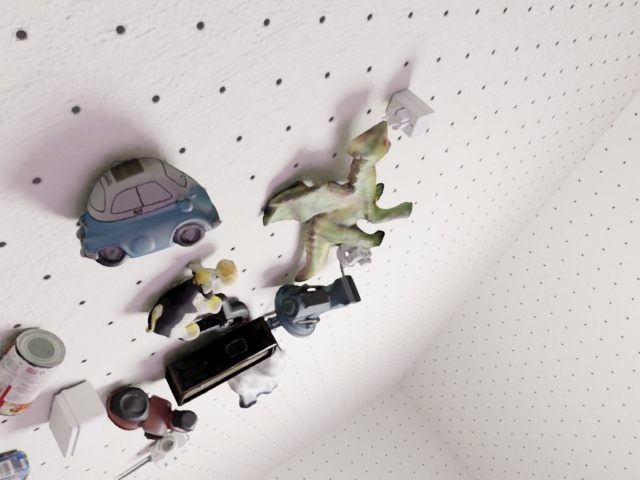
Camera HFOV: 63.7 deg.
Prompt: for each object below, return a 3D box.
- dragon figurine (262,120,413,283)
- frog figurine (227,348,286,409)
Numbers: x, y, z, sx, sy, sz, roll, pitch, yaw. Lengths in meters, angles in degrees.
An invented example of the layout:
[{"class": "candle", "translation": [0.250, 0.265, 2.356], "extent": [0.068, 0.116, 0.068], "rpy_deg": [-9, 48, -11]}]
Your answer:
[{"class": "dragon figurine", "translation": [0.003, -0.046, 0.918], "extent": [0.241, 0.125, 0.404], "rpy_deg": [16, -51, -41]}, {"class": "frog figurine", "translation": [-0.150, 0.302, 1.232], "extent": [0.138, 0.156, 0.125], "rpy_deg": [-5, 37, -30]}]
